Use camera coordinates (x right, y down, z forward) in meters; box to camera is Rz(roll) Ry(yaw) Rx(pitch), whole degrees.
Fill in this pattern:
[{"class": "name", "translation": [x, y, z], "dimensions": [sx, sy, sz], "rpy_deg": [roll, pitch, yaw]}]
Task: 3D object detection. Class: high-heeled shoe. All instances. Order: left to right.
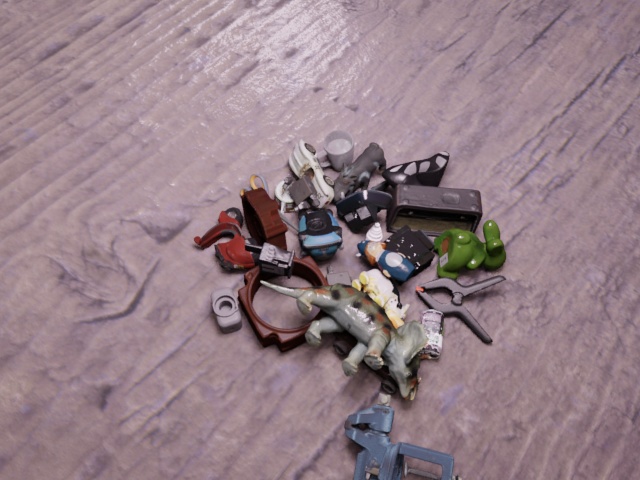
[{"class": "high-heeled shoe", "translation": [0.261, -0.195, 1.448], "dimensions": [0.145, 0.086, 0.249], "rpy_deg": [23, 38, 9]}]

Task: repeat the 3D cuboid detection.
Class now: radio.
[{"class": "radio", "translation": [0.291, -0.072, 1.370], "dimensions": [0.230, 0.131, 0.073], "rpy_deg": [4, 59, -2]}]

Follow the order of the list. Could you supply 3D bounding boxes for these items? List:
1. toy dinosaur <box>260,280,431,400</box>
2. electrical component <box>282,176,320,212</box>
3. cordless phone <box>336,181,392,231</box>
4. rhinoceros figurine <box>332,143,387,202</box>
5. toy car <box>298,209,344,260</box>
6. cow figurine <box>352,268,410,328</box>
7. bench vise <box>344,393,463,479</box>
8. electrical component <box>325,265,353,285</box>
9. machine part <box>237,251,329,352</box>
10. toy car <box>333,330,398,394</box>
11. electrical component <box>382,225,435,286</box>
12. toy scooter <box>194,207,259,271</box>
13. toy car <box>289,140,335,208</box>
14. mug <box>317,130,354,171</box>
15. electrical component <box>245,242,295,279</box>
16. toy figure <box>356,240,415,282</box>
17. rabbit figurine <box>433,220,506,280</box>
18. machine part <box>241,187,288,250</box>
[{"class": "toy dinosaur", "translation": [0.075, 0.170, 1.161], "dimensions": [0.405, 0.131, 0.192], "rpy_deg": [42, 42, 15]}, {"class": "electrical component", "translation": [-0.052, -0.117, 1.353], "dimensions": [0.045, 0.078, 0.102], "rpy_deg": [-12, 76, -51]}, {"class": "cordless phone", "translation": [0.143, -0.114, 1.384], "dimensions": [0.184, 0.146, 0.088], "rpy_deg": [-39, 97, -31]}, {"class": "rhinoceros figurine", "translation": [0.097, -0.173, 1.424], "dimensions": [0.190, 0.112, 0.073], "rpy_deg": [-43, 75, -2]}, {"class": "toy car", "translation": [-0.003, -0.004, 1.328], "dimensions": [0.109, 0.102, 0.162], "rpy_deg": [-9, 34, -6]}, {"class": "cow figurine", "translation": [0.159, 0.143, 1.279], "dimensions": [0.098, 0.068, 0.167], "rpy_deg": [-16, 62, -37]}, {"class": "bench vise", "translation": [0.166, 0.430, 1.078], "dimensions": [0.241, 0.128, 0.223], "rpy_deg": [8, 67, 21]}, {"class": "electrical component", "translation": [0.048, 0.102, 1.321], "dimensions": [0.063, 0.021, 0.094], "rpy_deg": [-10, 61, -9]}, {"class": "machine part", "translation": [-0.076, 0.141, 1.256], "dimensions": [0.201, 0.087, 0.201], "rpy_deg": [-26, 66, -15]}, {"class": "toy car", "translation": [0.118, 0.262, 1.218], "dimensions": [0.202, 0.053, 0.089], "rpy_deg": [35, 61, 11]}, {"class": "electrical component", "translation": [0.219, 0.031, 1.351], "dimensions": [0.134, 0.058, 0.115], "rpy_deg": [-34, 70, -19]}, {"class": "toy scooter", "translation": [-0.232, 0.009, 1.327], "dimensions": [0.135, 0.075, 0.184], "rpy_deg": [-23, 61, -15]}, {"class": "toy car", "translation": [-0.025, -0.173, 1.400], "dimensions": [0.056, 0.073, 0.202], "rpy_deg": [-3, 55, -44]}, {"class": "mug", "translation": [0.045, -0.228, 1.456], "dimensions": [0.109, 0.107, 0.081], "rpy_deg": [-35, 65, -9]}, {"class": "electrical component", "translation": [-0.117, 0.042, 1.217], "dimensions": [0.119, 0.074, 0.048], "rpy_deg": [14, 61, -1]}, {"class": "toy figure", "translation": [0.154, 0.042, 1.286], "dimensions": [0.155, 0.057, 0.064], "rpy_deg": [34, 40, 21]}, {"class": "rabbit figurine", "translation": [0.388, 0.020, 1.329], "dimensions": [0.170, 0.159, 0.121], "rpy_deg": [9, 50, -16]}, {"class": "machine part", "translation": [-0.134, -0.039, 1.302], "dimensions": [0.056, 0.179, 0.179], "rpy_deg": [-21, 64, -19]}]
